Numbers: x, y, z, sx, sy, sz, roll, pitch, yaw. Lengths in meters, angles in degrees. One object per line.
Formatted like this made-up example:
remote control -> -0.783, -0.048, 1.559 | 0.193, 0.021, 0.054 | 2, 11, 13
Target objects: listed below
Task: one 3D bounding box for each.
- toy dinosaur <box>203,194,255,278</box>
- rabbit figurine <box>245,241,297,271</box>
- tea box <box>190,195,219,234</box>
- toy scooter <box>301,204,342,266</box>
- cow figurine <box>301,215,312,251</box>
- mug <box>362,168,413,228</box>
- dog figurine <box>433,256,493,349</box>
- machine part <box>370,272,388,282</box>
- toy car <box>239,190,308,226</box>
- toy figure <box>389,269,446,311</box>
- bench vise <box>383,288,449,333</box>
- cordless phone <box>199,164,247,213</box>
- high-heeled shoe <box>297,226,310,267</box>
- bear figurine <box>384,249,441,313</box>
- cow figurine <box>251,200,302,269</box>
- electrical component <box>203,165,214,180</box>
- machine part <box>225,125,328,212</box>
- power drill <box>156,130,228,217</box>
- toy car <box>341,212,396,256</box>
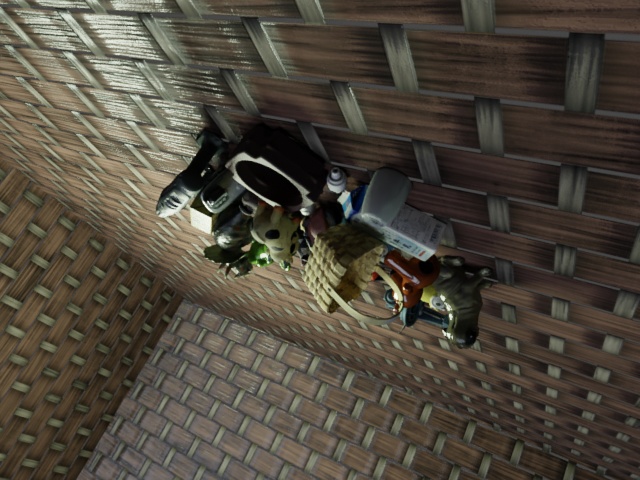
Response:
toy dinosaur -> -0.235, -0.031, 1.493 | 0.131, 0.192, 0.404 | 42, 155, 14
rabbit figurine -> -0.157, 0.041, 1.721 | 0.159, 0.121, 0.170 | 28, 164, -21
tea box -> -0.309, -0.089, 1.492 | 0.068, 0.098, 0.169 | 26, 160, -3
toy scooter -> 0.001, 0.007, 1.357 | 0.135, 0.183, 0.075 | -13, -173, 23
cow figurine -> -0.002, -0.006, 1.445 | 0.167, 0.068, 0.098 | 62, -178, -26
mug -> 0.121, -0.080, 1.088 | 0.080, 0.107, 0.110 | 40, 154, -28
dog figurine -> 0.312, 0.148, 1.283 | 0.173, 0.190, 0.121 | 15, 157, 36
machine part -> 0.162, 0.110, 1.570 | 0.139, 0.084, 0.039 | -1, 115, 36
toy car -> -0.112, -0.075, 1.376 | 0.202, 0.089, 0.053 | 27, -152, -41
toy figure -> 0.276, 0.119, 1.423 | 0.180, 0.089, 0.082 | 28, 179, 26
bench vise -> 0.294, 0.207, 1.567 | 0.241, 0.129, 0.223 | 19, 162, 32
cordless phone -> -0.225, -0.135, 1.304 | 0.088, 0.146, 0.184 | 49, 173, -11
high-heeled shoe -> -0.078, 0.013, 1.535 | 0.248, 0.086, 0.145 | 18, 134, -27
bear figurine -> 0.210, 0.085, 1.294 | 0.132, 0.120, 0.195 | 46, 156, 10
cow figurine -> -0.103, -0.007, 1.307 | 0.086, 0.127, 0.194 | 23, 174, 25
electrical component -> -0.302, -0.160, 1.521 | 0.075, 0.048, 0.119 | 17, 159, 25
machine part -> -0.097, -0.157, 1.208 | 0.201, 0.087, 0.201 | 35, 160, -19
power drill -> -0.321, -0.160, 1.315 | 0.086, 0.207, 0.232 | 41, 155, -17
toy car -> 0.114, -0.004, 1.292 | 0.162, 0.103, 0.109 | 27, 161, 7
